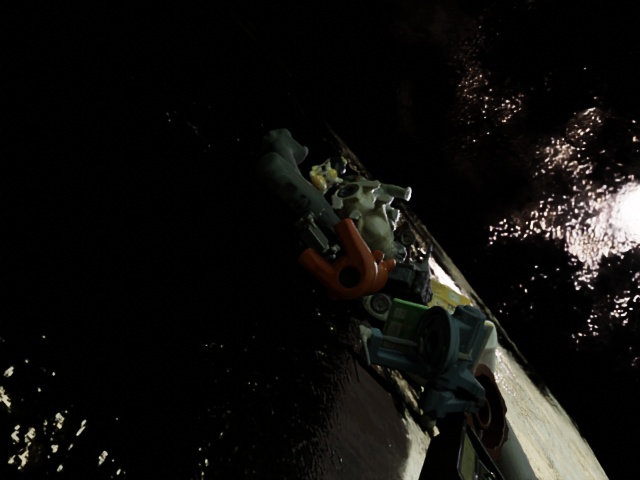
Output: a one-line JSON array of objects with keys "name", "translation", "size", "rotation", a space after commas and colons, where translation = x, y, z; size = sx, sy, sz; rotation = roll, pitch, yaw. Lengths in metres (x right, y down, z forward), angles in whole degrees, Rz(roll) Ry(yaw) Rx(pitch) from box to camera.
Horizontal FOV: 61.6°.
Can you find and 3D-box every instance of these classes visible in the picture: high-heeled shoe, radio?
[{"name": "high-heeled shoe", "translation": [0.182, 0.050, 1.418], "size": [0.249, 0.145, 0.086], "rotation": [21, -10, 19]}, {"name": "radio", "translation": [0.218, 0.365, 0.787], "size": [0.131, 0.073, 0.229], "rotation": [56, 15, 10]}]

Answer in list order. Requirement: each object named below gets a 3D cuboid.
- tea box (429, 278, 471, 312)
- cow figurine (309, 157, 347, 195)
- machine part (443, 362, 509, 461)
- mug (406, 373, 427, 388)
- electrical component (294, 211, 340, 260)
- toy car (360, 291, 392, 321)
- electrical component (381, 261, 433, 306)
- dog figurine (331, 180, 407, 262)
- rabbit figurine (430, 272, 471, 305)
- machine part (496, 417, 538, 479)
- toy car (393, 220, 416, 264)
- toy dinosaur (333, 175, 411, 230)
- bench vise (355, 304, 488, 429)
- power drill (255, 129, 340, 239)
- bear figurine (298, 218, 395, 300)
[{"name": "tea box", "translation": [0.288, 0.164, 1.320], "size": [0.169, 0.068, 0.098], "rotation": [28, 49, -19]}, {"name": "cow figurine", "translation": [0.027, -0.168, 1.372], "size": [0.068, 0.098, 0.167], "rotation": [56, 13, -14]}, {"name": "machine part", "translation": [0.295, 0.326, 1.020], "size": [0.179, 0.056, 0.179], "rotation": [24, 56, -42]}, {"name": "mug", "translation": [0.190, 0.218, 1.026], "size": [0.107, 0.081, 0.110], "rotation": [37, 25, -18]}, {"name": "electrical component", "translation": [-0.003, -0.004, 1.011], "size": [0.102, 0.045, 0.078], "rotation": [54, 16, 1]}, {"name": "toy car", "translation": [0.172, 0.149, 1.045], "size": [0.202, 0.056, 0.073], "rotation": [20, 3, 10]}, {"name": "electrical component", "translation": [0.168, 0.095, 1.111], "size": [0.134, 0.115, 0.058], "rotation": [59, 45, -54]}, {"name": "dog figurine", "translation": [0.107, -0.023, 1.197], "size": [0.172, 0.121, 0.190], "rotation": [-115, -178, -54]}, {"name": "rabbit figurine", "translation": [0.303, 0.162, 1.440], "size": [0.173, 0.122, 0.162], "rotation": [-9, 67, -52]}, {"name": "machine part", "translation": [0.382, 0.444, 1.098], "size": [0.079, 0.079, 0.243], "rotation": [46, 18, -26]}, {"name": "toy car", "translation": [0.189, 0.055, 1.263], "size": [0.089, 0.053, 0.202], "rotation": [-83, 174, -80]}, {"name": "toy dinosaur", "translation": [0.111, -0.123, 1.487], "size": [0.192, 0.131, 0.404], "rotation": [15, 1, 40]}, {"name": "bench vise", "translation": [0.163, 0.197, 0.881], "size": [0.240, 0.223, 0.129], "rotation": [16, 22, -16]}, {"name": "power drill", "translation": [-0.047, -0.120, 1.098], "size": [0.231, 0.086, 0.207], "rotation": [37, 29, -39]}, {"name": "bear figurine", "translation": [0.061, 0.043, 0.960], "size": [0.132, 0.120, 0.196], "rotation": [51, 13, 7]}]
